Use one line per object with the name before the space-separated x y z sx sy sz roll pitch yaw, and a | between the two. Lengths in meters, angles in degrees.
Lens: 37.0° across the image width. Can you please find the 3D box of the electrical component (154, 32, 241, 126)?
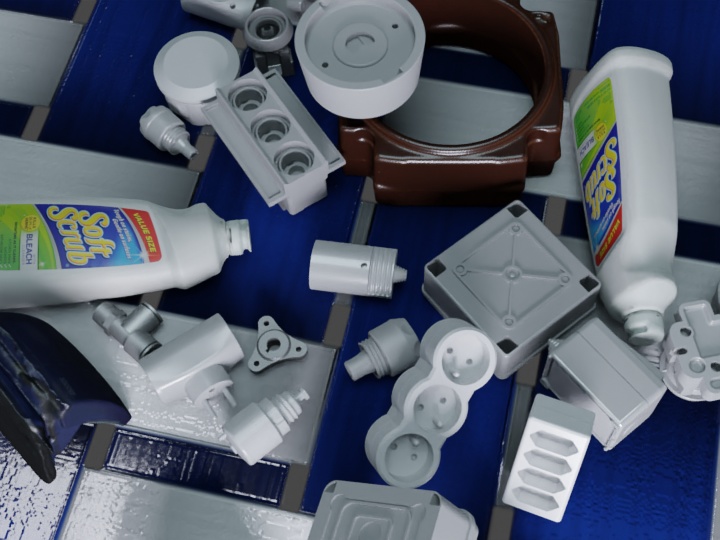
electrical component | -0.151 -0.181 1.018 0.080 0.051 0.080 -1 63 2

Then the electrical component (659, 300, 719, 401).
electrical component | 0.275 0.072 0.869 0.058 0.057 0.078 -11 63 -3

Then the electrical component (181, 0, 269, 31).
electrical component | -0.126 -0.280 1.070 0.077 0.044 0.079 21 66 12

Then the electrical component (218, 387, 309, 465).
electrical component | -0.075 0.123 0.869 0.078 0.040 0.040 -37 68 -15

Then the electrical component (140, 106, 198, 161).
electrical component | -0.175 -0.124 1.000 0.061 0.035 0.035 41 72 18

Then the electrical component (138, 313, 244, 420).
electrical component | -0.130 0.087 0.887 0.077 0.044 0.079 -31 66 -12

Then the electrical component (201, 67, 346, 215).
electrical component | -0.078 -0.115 0.975 0.079 0.063 0.121 -31 66 -12

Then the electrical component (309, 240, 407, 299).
electrical component | 0.000 0.000 0.925 0.081 0.043 0.043 7 64 6

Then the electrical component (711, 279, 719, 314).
electrical component | 0.332 0.032 0.890 0.080 0.051 0.080 -1 63 2

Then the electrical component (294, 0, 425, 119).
electrical component | 0.001 -0.178 0.910 0.108 0.060 0.108 -1 63 3

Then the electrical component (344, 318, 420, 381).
electrical component | 0.018 0.069 0.890 0.062 0.043 0.043 -28 66 -10

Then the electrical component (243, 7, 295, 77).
electrical component | -0.086 -0.218 1.031 0.048 0.055 0.066 -11 63 -3

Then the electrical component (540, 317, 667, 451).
electrical component | 0.192 0.084 0.864 0.061 0.061 0.096 -36 67 -15

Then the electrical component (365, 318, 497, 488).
electrical component | 0.051 0.101 0.859 0.052 0.074 0.138 30 90 -16

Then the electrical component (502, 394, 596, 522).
electrical component | 0.150 0.136 0.839 0.047 0.083 0.075 18 28 11

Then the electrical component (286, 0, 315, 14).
electrical component | -0.035 -0.280 1.066 0.055 0.048 0.066 14 64 18

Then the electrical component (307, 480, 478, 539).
electrical component | 0.022 0.203 0.788 0.113 0.057 0.078 -3 57 40

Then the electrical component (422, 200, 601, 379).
electrical component | 0.126 0.016 0.904 0.109 0.056 0.108 -35 67 -14
